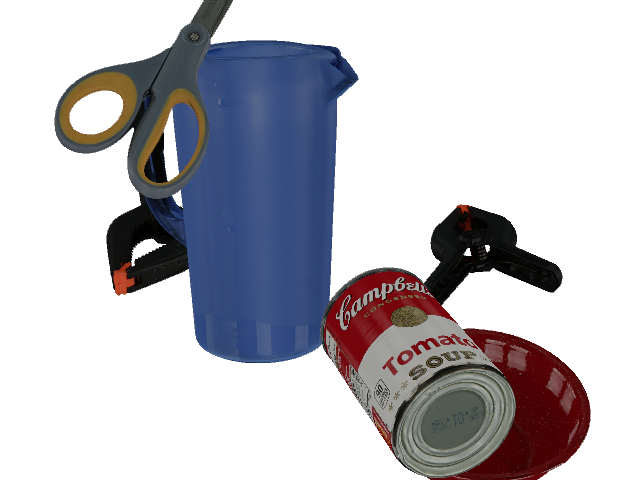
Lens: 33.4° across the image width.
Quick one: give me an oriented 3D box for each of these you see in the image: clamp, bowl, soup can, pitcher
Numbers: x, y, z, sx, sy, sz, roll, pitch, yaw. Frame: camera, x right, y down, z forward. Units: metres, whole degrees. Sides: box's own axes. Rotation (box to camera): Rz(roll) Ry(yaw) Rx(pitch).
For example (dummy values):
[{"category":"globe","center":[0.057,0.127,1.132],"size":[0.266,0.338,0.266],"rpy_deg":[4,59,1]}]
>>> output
[{"category":"clamp","center":[0.152,0.011,0.963],"size":[0.120,0.039,0.171],"rpy_deg":[0,28,8]},{"category":"bowl","center":[0.117,0.137,0.803],"size":[0.162,0.055,0.162],"rpy_deg":[0,36,0]},{"category":"soup can","center":[0.048,0.067,0.558],"size":[0.068,0.068,0.102],"rpy_deg":[0,26,-22]},{"category":"clamp","center":[-0.157,-0.022,1.057],"size":[0.165,0.036,0.209],"rpy_deg":[20,41,19]},{"category":"pitcher","center":[-0.059,-0.034,0.840],"size":[0.144,0.243,0.149],"rpy_deg":[-7,16,-22]}]

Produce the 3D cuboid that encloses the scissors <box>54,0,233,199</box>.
[{"category":"scissors","center":[-0.096,-0.115,0.633],"size":[0.096,0.201,0.016],"rpy_deg":[9,-29,-5]}]
